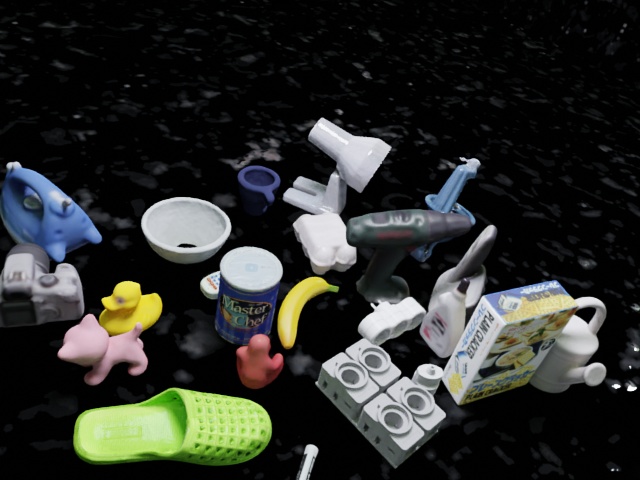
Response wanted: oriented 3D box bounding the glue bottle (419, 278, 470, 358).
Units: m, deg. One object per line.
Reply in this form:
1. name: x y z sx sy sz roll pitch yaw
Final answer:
1. glue bottle: 0.232 0.131 1.023 0.037 0.173 0.078 -17 48 -32

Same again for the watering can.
1. watering can: 0.440 0.180 1.010 0.101 0.194 0.172 -13 46 -29

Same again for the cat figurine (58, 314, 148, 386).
1. cat figurine: -0.329 0.159 0.868 0.128 0.118 0.067 -12 46 -28

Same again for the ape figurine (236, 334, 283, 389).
1. ape figurine: -0.098 0.188 0.921 0.077 0.092 0.076 24 40 12

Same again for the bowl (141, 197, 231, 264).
1. bowl: -0.261 -0.006 1.118 0.167 0.075 0.167 8 39 -7

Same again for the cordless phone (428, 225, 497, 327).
1. cordless phone: 0.284 0.067 1.105 0.094 0.185 0.148 20 40 8

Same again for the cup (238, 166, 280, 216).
1. cup: -0.131 -0.092 1.243 0.092 0.095 0.117 -11 45 -27

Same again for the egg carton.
1. egg carton: 0.011 0.004 1.190 0.107 0.069 0.150 -7 44 -24

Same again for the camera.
1. camera: -0.473 0.061 0.954 0.143 0.101 0.136 -3 42 -20

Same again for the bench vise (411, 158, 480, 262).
1. bench vise: 0.271 -0.061 1.226 0.121 0.220 0.208 29 41 18

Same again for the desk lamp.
1. desk lamp: 0.037 -0.154 1.273 0.203 0.213 0.118 22 40 10

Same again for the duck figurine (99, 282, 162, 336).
1. duck figurine: -0.317 0.106 0.959 0.105 0.086 0.077 -17 48 -32

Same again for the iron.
1. iron: -0.527 -0.072 1.065 0.257 0.141 0.119 33 43 22

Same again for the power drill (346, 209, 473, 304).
1. power drill: 0.153 0.026 1.097 0.230 0.208 0.075 5 40 -11
